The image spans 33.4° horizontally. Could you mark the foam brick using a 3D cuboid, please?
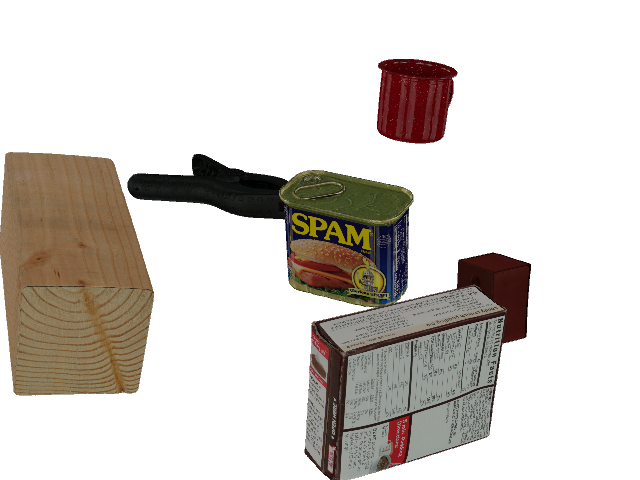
[{"bbox_3d":[0.169,0.057,1.049,0.051,0.078,0.053,-11,19,-34],"label":"foam brick"}]

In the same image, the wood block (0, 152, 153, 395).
[{"bbox_3d":[-0.192,0.018,0.814,0.090,0.091,0.206,2,29,-21],"label":"wood block"}]

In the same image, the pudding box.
[{"bbox_3d":[0.048,0.081,0.609,0.113,0.090,0.039,-12,29,-28],"label":"pudding box"}]

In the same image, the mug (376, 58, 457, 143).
[{"bbox_3d":[0.118,-0.167,1.267,0.093,0.081,0.117,22,28,36],"label":"mug"}]

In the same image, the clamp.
[{"bbox_3d":[-0.097,-0.048,1.027,0.172,0.039,0.120,15,28,35],"label":"clamp"}]

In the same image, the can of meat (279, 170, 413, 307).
[{"bbox_3d":[0.020,0.000,0.841,0.102,0.084,0.057,13,35,24],"label":"can of meat"}]
